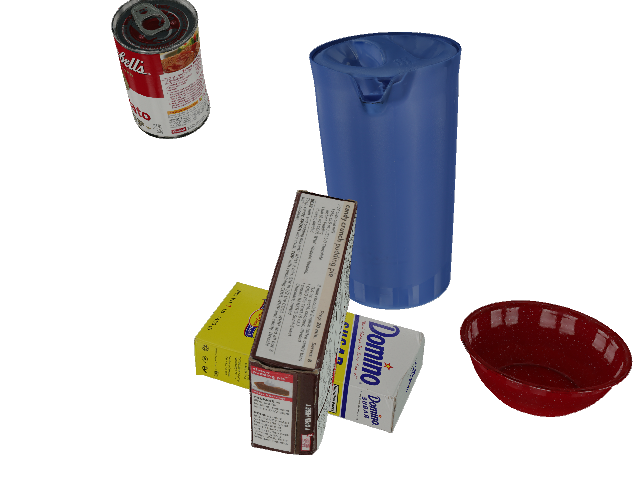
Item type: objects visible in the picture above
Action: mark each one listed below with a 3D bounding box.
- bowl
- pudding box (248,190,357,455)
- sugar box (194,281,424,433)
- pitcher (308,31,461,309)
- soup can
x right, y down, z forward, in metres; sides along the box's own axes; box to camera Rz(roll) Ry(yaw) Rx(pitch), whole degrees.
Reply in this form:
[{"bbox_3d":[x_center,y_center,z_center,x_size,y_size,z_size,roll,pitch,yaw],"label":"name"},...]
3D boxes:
[{"bbox_3d":[0.211,0.120,1.020,0.162,0.055,0.162,4,27,-2],"label":"bowl"},{"bbox_3d":[-0.008,0.044,0.568,0.039,0.113,0.090,8,-38,5],"label":"pudding box"},{"bbox_3d":[-0.008,0.094,0.897,0.176,0.048,0.093,12,35,16],"label":"sugar box"},{"bbox_3d":[0.067,-0.068,0.993,0.149,0.243,0.145,-20,30,-29],"label":"pitcher"},{"bbox_3d":[-0.128,-0.141,0.871,0.068,0.068,0.102,0,-36,2],"label":"soup can"}]
